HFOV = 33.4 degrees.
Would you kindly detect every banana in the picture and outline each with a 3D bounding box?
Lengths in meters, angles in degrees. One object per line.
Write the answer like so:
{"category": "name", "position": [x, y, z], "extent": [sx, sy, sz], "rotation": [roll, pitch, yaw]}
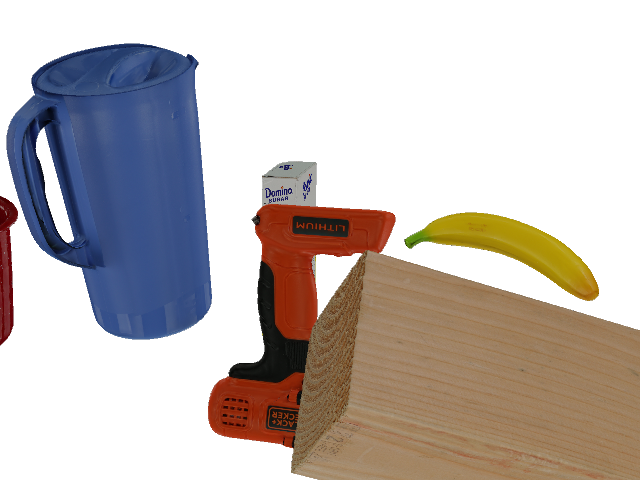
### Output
{"category": "banana", "position": [0.186, 0.009, 1.052], "extent": [0.198, 0.069, 0.037], "rotation": [15, -31, 26]}

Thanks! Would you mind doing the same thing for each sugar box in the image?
{"category": "sugar box", "position": [-0.034, 0.008, 1.153], "extent": [0.048, 0.176, 0.093], "rotation": [2, 14, 13]}

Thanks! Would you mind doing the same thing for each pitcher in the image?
{"category": "pitcher", "position": [-0.168, -0.036, 0.915], "extent": [0.149, 0.243, 0.145], "rotation": [-5, 27, -1]}

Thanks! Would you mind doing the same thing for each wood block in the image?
{"category": "wood block", "position": [0.099, 0.090, 0.552], "extent": [0.206, 0.090, 0.090], "rotation": [16, -36, -11]}

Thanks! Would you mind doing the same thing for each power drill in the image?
{"category": "power drill", "position": [0.012, 0.069, 0.807], "extent": [0.184, 0.187, 0.057], "rotation": [5, -1, 7]}

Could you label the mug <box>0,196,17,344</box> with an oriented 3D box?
{"category": "mug", "position": [-0.236, 0.025, 0.636], "extent": [0.093, 0.081, 0.117], "rotation": [19, 28, 33]}
